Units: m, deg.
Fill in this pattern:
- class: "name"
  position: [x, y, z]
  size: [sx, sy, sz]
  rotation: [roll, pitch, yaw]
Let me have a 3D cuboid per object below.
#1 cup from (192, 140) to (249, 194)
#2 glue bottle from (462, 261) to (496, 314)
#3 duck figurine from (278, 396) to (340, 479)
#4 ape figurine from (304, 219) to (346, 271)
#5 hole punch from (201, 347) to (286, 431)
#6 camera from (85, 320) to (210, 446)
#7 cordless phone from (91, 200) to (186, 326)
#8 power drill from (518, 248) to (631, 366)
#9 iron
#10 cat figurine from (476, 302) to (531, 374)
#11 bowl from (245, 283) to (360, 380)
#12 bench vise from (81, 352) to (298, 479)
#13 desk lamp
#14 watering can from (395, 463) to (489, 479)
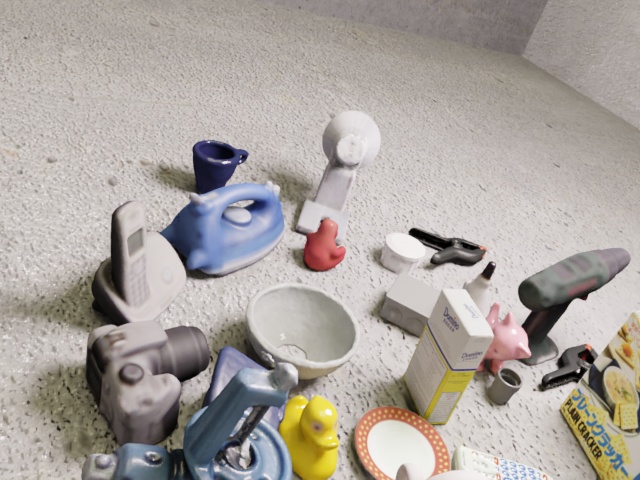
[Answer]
- class: "cup"
  position: [-0.198, -0.137, 1.123]
  size: [0.118, 0.095, 0.091]
  rotation: [-12, 44, -39]
- class: "glue bottle"
  position: [0.241, 0.102, 0.921]
  size: [0.037, 0.173, 0.078]
  rotation: [12, 33, -10]
- class: "duck figurine"
  position: [-0.008, 0.225, 0.693]
  size: [0.078, 0.086, 0.104]
  rotation: [-1, 38, -28]
- class: "ape figurine"
  position: [0.009, 0.004, 1.024]
  size: [0.077, 0.092, 0.076]
  rotation: [35, 36, 24]
- class: "hole punch"
  position: [-0.090, 0.194, 0.691]
  size: [0.101, 0.091, 0.108]
  rotation: [14, 33, -7]
- class: "camera"
  position: [-0.196, 0.152, 0.689]
  size: [0.137, 0.101, 0.142]
  rotation: [-11, 43, -38]
- class: "cordless phone"
  position: [-0.241, 0.017, 0.789]
  size: [0.094, 0.185, 0.148]
  rotation: [22, 33, 5]
- class: "power drill"
  position: [0.403, 0.107, 0.964]
  size: [0.230, 0.208, 0.075]
  rotation: [-7, 41, -35]
- class: "iron"
  position: [-0.137, -0.042, 0.971]
  size: [0.118, 0.141, 0.259]
  rotation: [37, 37, 26]
- class: "cat figurine"
  position: [0.288, 0.154, 0.920]
  size: [0.067, 0.118, 0.127]
  rotation: [14, 33, -7]
- class: "bowl"
  position: [-0.031, 0.140, 0.817]
  size: [0.167, 0.075, 0.167]
  rotation: [13, 33, -9]
- class: "bench vise"
  position: [-0.106, 0.206, 0.545]
  size: [0.208, 0.220, 0.121]
  rotation: [-9, 42, -36]
- class: "desk lamp"
  position: [0.044, -0.135, 1.134]
  size: [0.118, 0.213, 0.203]
  rotation: [17, 33, -2]
- class: "watering can"
  position: [0.109, 0.293, 0.550]
  size: [0.101, 0.194, 0.172]
  rotation: [-6, 40, -33]
